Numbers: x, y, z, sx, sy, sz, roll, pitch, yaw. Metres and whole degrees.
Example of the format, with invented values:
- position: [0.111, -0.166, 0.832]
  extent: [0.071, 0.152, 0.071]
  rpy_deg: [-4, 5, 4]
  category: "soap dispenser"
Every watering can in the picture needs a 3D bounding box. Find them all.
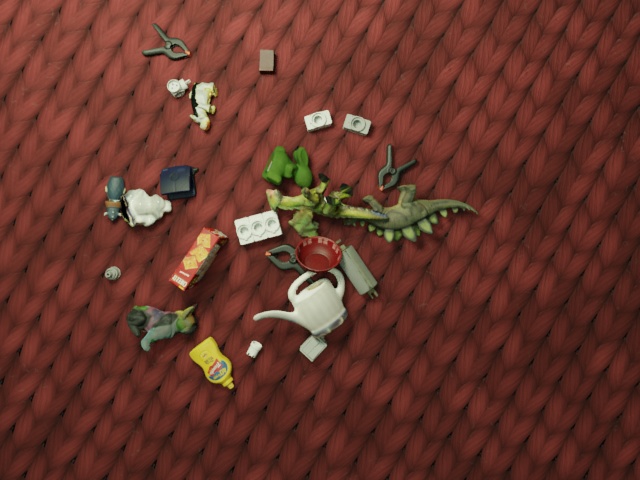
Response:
- position: [-0.042, 0.241, 1.775]
  extent: [0.351, 0.103, 0.223]
  rpy_deg: [-34, 99, -20]
  category: "watering can"

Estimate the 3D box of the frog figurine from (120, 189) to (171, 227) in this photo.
- position: [-0.616, -0.119, 1.824]
  extent: [0.161, 0.121, 0.138]
  rpy_deg: [-20, 81, -36]
  category: "frog figurine"

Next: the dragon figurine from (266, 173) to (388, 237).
- position: [0.005, -0.090, 1.788]
  extent: [0.409, 0.125, 0.238]
  rpy_deg: [26, 134, -12]
  category: "dragon figurine"
